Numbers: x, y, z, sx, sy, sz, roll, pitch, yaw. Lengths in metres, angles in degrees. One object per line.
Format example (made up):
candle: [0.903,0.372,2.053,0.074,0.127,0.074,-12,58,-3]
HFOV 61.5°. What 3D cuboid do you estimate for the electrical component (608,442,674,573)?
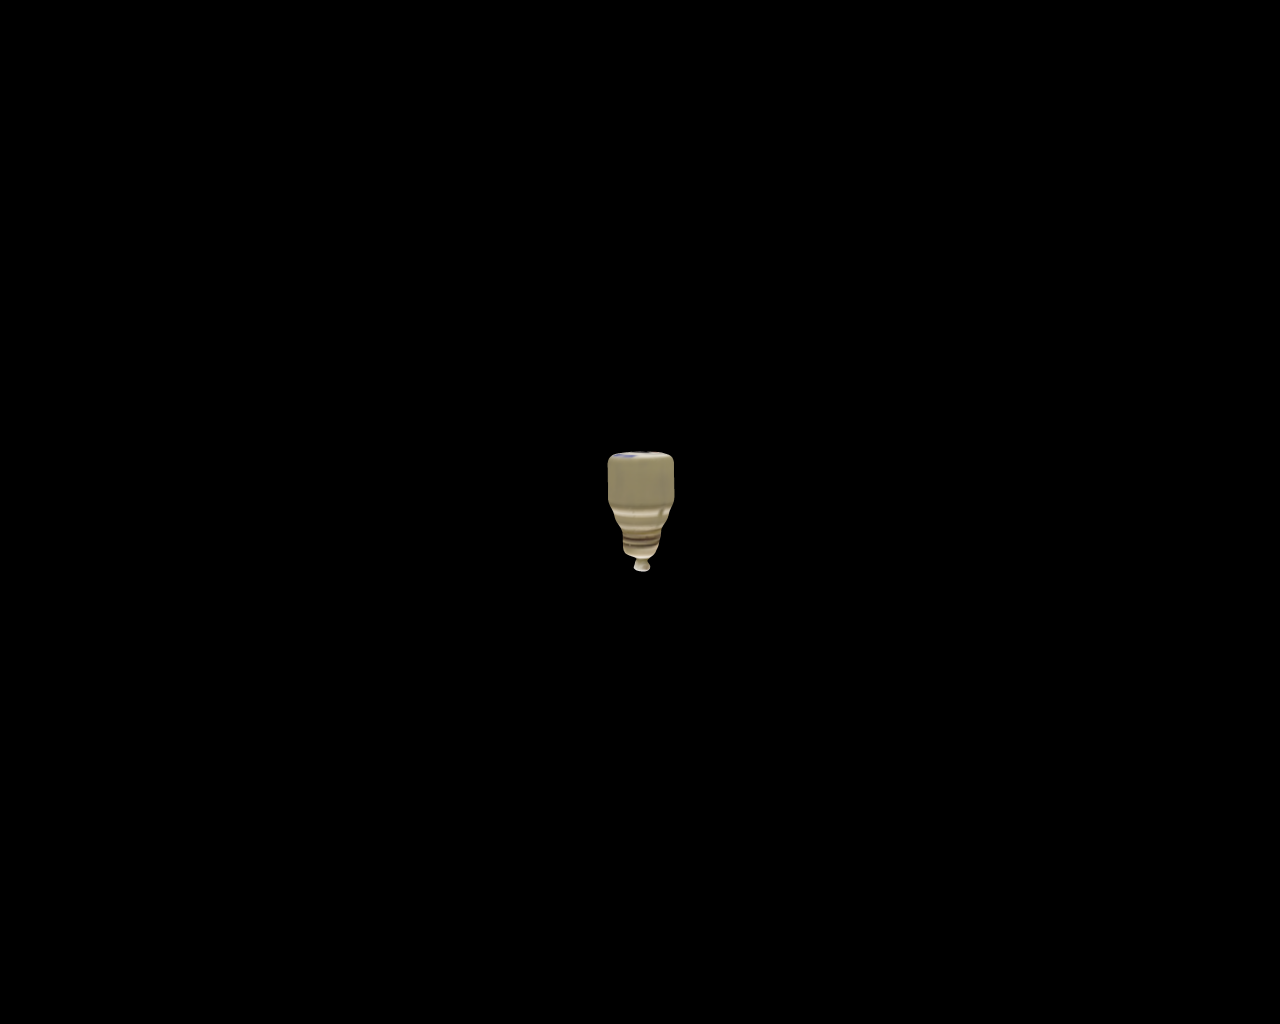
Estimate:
electrical component: [0.001,-0.003,0.650,0.040,0.078,0.040,0,7,0]
